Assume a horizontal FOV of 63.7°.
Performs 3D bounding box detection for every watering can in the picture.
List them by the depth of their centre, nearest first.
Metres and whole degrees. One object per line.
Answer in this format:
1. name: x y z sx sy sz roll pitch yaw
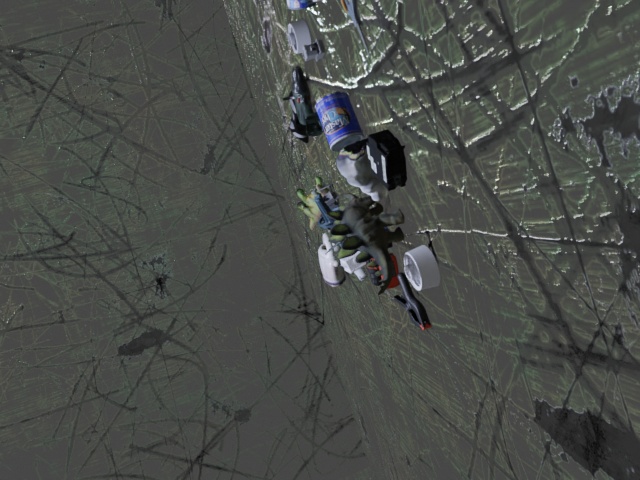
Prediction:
1. watering can: 0.054 0.106 2.236 0.354 0.104 0.220 -108 6 -65

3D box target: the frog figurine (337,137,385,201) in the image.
1. frog figurine: 0.119 -0.183 1.394 0.140 0.122 0.156 -66 -40 -52

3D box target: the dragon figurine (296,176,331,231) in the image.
1. dragon figurine: 0.007 -0.111 2.207 0.247 0.123 0.400 55 163 37
